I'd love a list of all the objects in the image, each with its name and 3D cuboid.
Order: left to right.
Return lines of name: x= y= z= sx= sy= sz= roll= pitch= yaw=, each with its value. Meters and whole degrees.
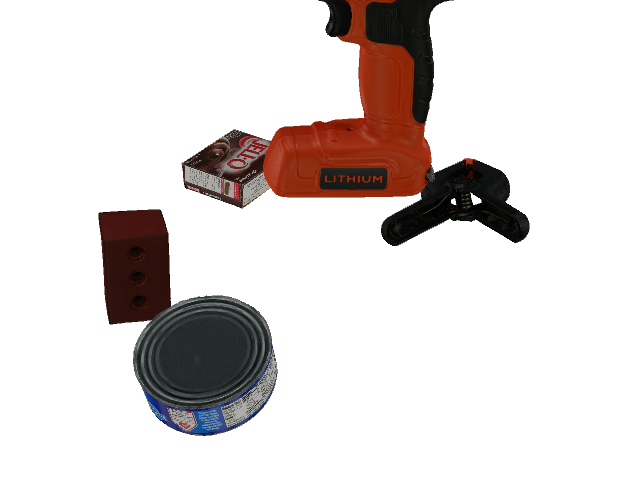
foam brick: x=-0.151 y=0.020 z=0.870 sx=0.053 sy=0.078 sz=0.051 roll=-6 pitch=27 yaw=-13
tuna can: x=-0.070 y=0.077 z=0.660 sx=0.086 sy=0.086 sz=0.034 roll=0 pitch=-43 yaw=9
pudding box: x=-0.099 y=-0.088 z=1.291 sx=0.090 sy=0.039 sz=0.113 roll=19 pitch=39 yaw=26
power drill: x=0.009 y=-0.115 z=0.627 sx=0.184 sy=0.188 sz=0.057 roll=0 pitch=37 yaw=-9
clamp: x=0.133 y=-0.034 z=0.930 sx=0.120 sy=0.039 sz=0.171 roll=8 pitch=27 yaw=20
